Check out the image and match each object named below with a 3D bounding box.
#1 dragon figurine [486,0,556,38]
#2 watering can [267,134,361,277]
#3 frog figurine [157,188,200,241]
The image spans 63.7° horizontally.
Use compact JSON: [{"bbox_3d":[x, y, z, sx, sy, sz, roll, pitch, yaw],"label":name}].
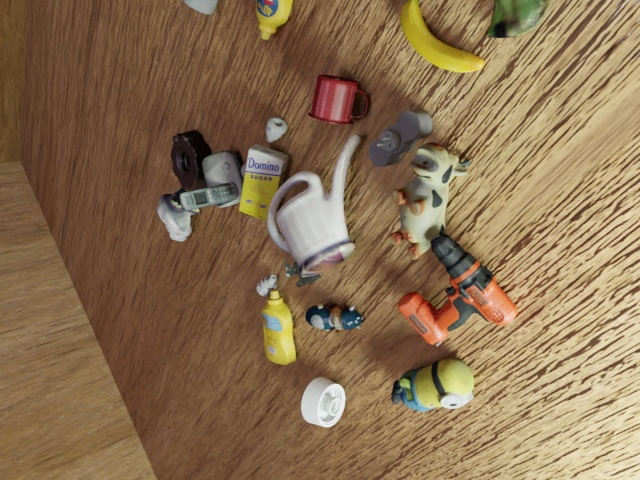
[{"bbox_3d":[0.243,-0.407,0.729,0.409,0.123,0.241,-3,107,51],"label":"dragon figurine"},{"bbox_3d":[0.003,-0.056,1.104,0.342,0.105,0.226,-36,74,41],"label":"watering can"},{"bbox_3d":[-0.461,-0.067,1.627,0.138,0.124,0.156,38,118,11],"label":"frog figurine"}]
